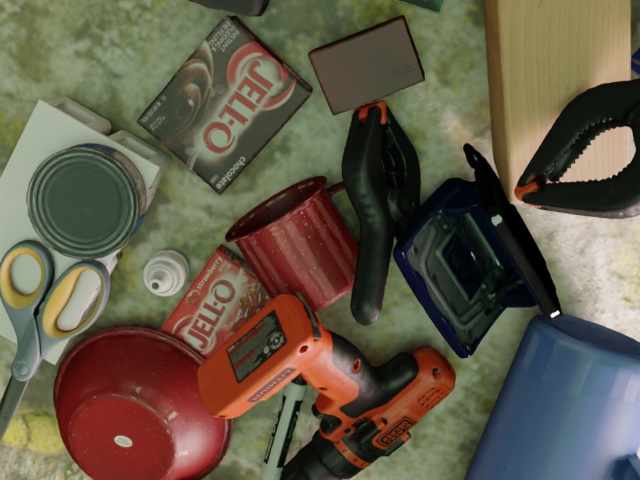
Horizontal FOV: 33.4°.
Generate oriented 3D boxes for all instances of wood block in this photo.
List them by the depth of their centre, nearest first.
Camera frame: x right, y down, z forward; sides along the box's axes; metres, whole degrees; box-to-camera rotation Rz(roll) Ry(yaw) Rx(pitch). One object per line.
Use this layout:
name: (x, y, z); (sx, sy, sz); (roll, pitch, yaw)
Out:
wood block: (0.167, -0.140, 0.764); (0.091, 0.090, 0.206); (-7, 118, 4)

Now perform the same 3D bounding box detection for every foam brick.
foam brick: (0.037, -0.135, 0.823); (0.078, 0.051, 0.053); (-19, 102, 9)

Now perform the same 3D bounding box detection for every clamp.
clamp: (0.220, -0.083, 0.696); (0.210, 0.036, 0.164); (-22, 67, 31)
clamp: (0.048, -0.018, 0.824); (0.039, 0.120, 0.171); (-14, 98, 37)

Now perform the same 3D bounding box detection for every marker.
marker: (-0.027, 0.150, 0.908); (0.020, 0.020, 0.121); (16, 103, 0)

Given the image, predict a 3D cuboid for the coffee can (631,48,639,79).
coffee can: (0.302, -0.139, 0.774); (0.103, 0.102, 0.140); (42, 102, -5)

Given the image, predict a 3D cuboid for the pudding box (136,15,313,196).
pudding box: (-0.074, -0.107, 0.844); (0.090, 0.039, 0.113); (42, 103, -6)

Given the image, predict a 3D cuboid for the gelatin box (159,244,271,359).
gelatin box: (-0.079, 0.061, 0.887); (0.073, 0.030, 0.089); (36, 102, -4)

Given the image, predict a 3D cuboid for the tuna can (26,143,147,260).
tuna can: (-0.175, -0.030, 0.808); (0.086, 0.033, 0.086); (1, 103, 4)

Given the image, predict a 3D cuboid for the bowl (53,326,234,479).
bowl: (-0.156, 0.155, 0.887); (0.162, 0.055, 0.162); (4, 112, 9)

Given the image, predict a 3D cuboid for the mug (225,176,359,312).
mug: (-0.006, 0.001, 0.844); (0.117, 0.093, 0.081); (-36, 104, -16)

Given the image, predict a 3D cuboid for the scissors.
scissors: (-0.246, 0.084, 0.849); (0.096, 0.016, 0.202); (41, 102, -3)

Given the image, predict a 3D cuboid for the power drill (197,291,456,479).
power drill: (-0.006, 0.129, 0.840); (0.184, 0.057, 0.187); (-44, 135, 14)

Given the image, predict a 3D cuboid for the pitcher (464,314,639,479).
pitcher: (0.190, 0.191, 0.843); (0.149, 0.145, 0.243); (16, 101, -4)
